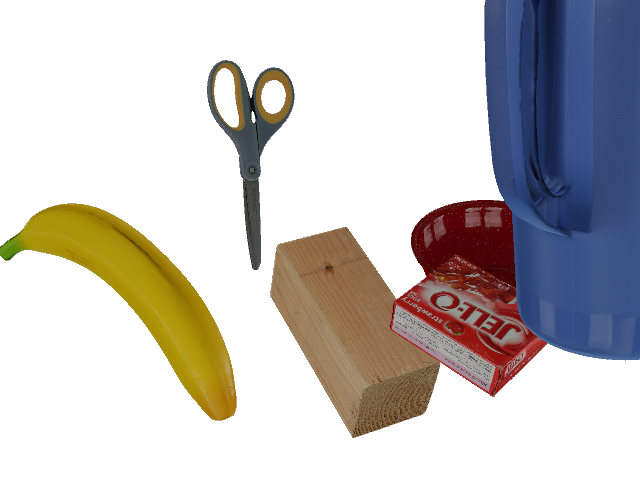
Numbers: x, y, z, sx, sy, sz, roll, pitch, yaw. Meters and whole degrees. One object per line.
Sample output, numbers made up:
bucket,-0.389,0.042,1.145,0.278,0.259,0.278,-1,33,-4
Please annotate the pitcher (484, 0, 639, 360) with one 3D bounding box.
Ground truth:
pitcher,0.152,-0.061,0.558,0.149,0.243,0.145,-3,23,1

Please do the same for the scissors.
scissors,-0.053,-0.081,1.042,0.096,0.202,0.016,-20,8,-21

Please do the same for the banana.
banana,-0.118,0.031,0.667,0.198,0.070,0.037,35,32,20

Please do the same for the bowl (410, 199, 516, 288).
bowl,0.157,0.027,0.933,0.162,0.055,0.162,2,33,-1

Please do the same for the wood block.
wood block,0.032,0.093,1.136,0.090,0.090,0.206,-15,49,-22

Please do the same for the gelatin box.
gelatin box,0.103,0.054,0.716,0.089,0.030,0.073,32,45,29
